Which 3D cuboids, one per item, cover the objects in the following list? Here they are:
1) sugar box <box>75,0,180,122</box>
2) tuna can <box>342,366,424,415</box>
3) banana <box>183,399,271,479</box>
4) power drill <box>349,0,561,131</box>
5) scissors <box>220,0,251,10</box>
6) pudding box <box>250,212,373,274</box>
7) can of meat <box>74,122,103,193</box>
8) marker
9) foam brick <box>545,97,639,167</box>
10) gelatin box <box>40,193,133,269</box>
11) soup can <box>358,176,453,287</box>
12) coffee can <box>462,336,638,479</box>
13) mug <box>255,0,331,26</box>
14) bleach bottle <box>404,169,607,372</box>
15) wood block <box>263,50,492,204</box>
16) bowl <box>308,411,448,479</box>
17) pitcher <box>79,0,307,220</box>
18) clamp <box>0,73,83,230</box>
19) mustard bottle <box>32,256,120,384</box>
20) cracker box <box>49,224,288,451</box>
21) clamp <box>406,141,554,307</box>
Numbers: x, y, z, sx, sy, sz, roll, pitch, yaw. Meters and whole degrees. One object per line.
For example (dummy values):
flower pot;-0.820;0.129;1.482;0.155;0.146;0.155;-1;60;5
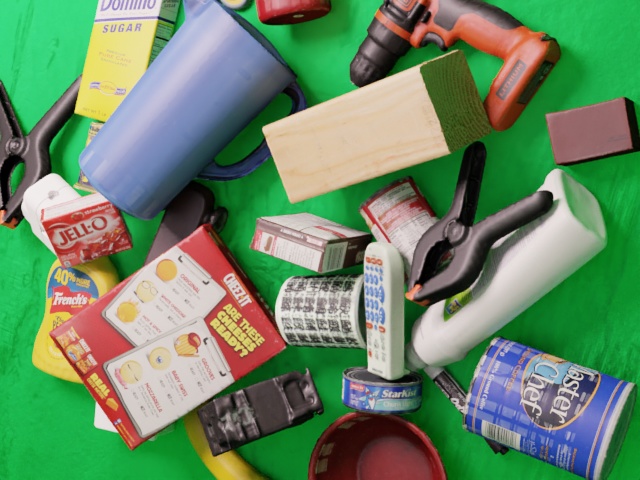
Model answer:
sugar box;-0.231;-0.227;1.282;0.093;0.048;0.176;16;99;25
tuna can;0.066;0.158;1.124;0.086;0.086;0.034;5;95;26
banana;-0.107;0.243;1.236;0.070;0.037;0.198;-40;75;22
power drill;0.136;-0.195;1.098;0.188;0.057;0.185;41;113;18
scissors;-0.135;-0.339;1.249;0.096;0.016;0.202;-14;85;23
pudding box;-0.007;0.001;1.141;0.090;0.113;0.039;18;101;25
can of meat;-0.237;-0.092;1.282;0.102;0.057;0.084;16;95;24
marker;0.154;0.176;1.118;0.020;0.020;0.121;-47;73;19
foam brick;0.267;-0.104;1.040;0.078;0.051;0.053;-10;88;25
gelatin box;-0.272;-0.012;1.247;0.089;0.030;0.073;-17;126;-1
soup can;0.095;-0.007;1.116;0.069;0.068;0.102;-37;76;22
coffee can;0.224;0.164;1.038;0.140;0.102;0.103;19;99;24
mug;-0.039;-0.281;1.172;0.117;0.093;0.081;-6;94;56
bleach bottle;0.173;0.045;1.074;0.068;0.102;0.251;36;120;-16
wood block;0.055;-0.113;1.085;0.207;0.090;0.090;-15;99;41
bowl;0.070;0.257;1.141;0.162;0.055;0.162;1;91;26
pitcher;-0.142;-0.134;1.176;0.243;0.144;0.149;-47;63;8
clamp;-0.361;-0.118;1.332;0.165;0.036;0.210;-4;74;25
mustard bottle;-0.294;0.074;1.312;0.096;0.058;0.192;16;97;27
cracker box;-0.166;0.107;1.196;0.214;0.072;0.164;-34;93;6
clamp;0.148;-0.004;1.028;0.120;0.039;0.171;34;98;53
